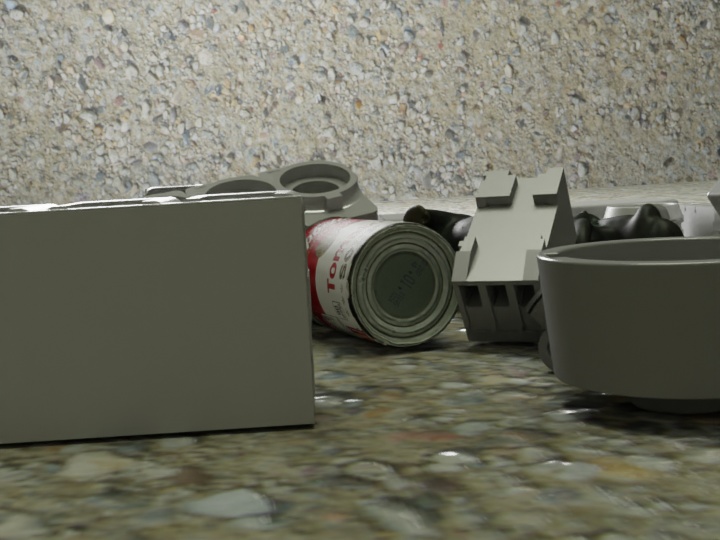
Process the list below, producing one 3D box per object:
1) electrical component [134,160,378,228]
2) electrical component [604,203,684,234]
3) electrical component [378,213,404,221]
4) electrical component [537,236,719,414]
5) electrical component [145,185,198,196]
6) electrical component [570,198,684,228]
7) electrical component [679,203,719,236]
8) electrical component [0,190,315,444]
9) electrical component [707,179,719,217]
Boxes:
[{"bbox_3d":[-0.073,-0.020,0.680,0.150,0.061,0.089,-15,32,-21],"label":"electrical component"},{"bbox_3d":[0.211,-0.020,0.798,0.078,0.057,0.058,-3,6,0],"label":"electrical component"},{"bbox_3d":[0.025,-0.018,0.898,0.059,0.053,0.095,-3,6,-2],"label":"electrical component"},{"bbox_3d":[0.124,0.021,0.413,0.108,0.060,0.108,-3,6,0],"label":"electrical component"},{"bbox_3d":[-0.087,-0.023,0.830,0.150,0.089,0.062,-5,6,-12],"label":"electrical component"},{"bbox_3d":[0.195,-0.026,0.866,0.113,0.057,0.078,-4,6,-6],"label":"electrical component"},{"bbox_3d":[0.297,-0.028,0.862,0.056,0.050,0.089,-3,6,0],"label":"electrical component"},{"bbox_3d":[-0.095,0.017,0.435,0.150,0.089,0.061,-3,6,-2],"label":"electrical component"},{"bbox_3d":[0.270,-0.020,0.728,0.075,0.083,0.047,-46,22,-17],"label":"electrical component"}]
